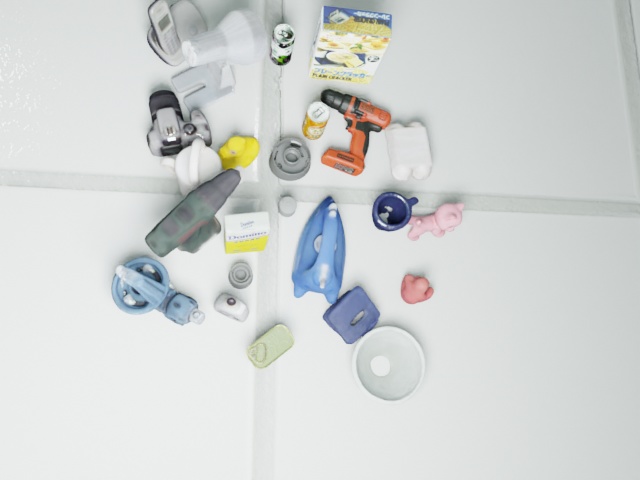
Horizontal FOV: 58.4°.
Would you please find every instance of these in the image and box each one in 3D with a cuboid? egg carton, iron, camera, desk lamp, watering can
[{"bbox_3d":[0.215,-0.215,1.393,0.107,0.069,0.150,-7,78,-11],"label":"egg carton"},{"bbox_3d":[0.012,0.005,1.271,0.119,0.141,0.258,10,76,-7],"label":"iron"},{"bbox_3d":[-0.328,-0.274,1.298,0.143,0.100,0.137,-13,80,-12],"label":"camera"},{"bbox_3d":[-0.228,-0.405,1.287,0.203,0.213,0.118,-32,84,-15],"label":"desk lamp"},{"bbox_3d":[-0.253,-0.154,1.235,0.173,0.194,0.101,-11,79,-12],"label":"watering can"}]

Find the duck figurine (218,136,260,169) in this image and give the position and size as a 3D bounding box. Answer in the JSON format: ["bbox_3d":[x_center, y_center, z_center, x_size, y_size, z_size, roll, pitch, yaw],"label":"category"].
[{"bbox_3d":[-0.187,-0.211,1.315,0.105,0.086,0.077,-27,83,-14],"label":"duck figurine"}]

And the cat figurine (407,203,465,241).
[{"bbox_3d":[0.275,-0.047,1.340,0.128,0.117,0.067,-10,79,-11],"label":"cat figurine"}]

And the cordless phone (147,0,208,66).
[{"bbox_3d":[-0.330,-0.501,1.306,0.094,0.185,0.148,34,74,0],"label":"cordless phone"}]

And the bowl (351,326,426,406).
[{"bbox_3d":[0.144,0.277,1.266,0.167,0.074,0.167,2,77,-9],"label":"bowl"}]

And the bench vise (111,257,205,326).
[{"bbox_3d":[-0.326,0.096,1.152,0.207,0.219,0.121,12,76,-6],"label":"bench vise"}]

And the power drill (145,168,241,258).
[{"bbox_3d":[-0.259,-0.046,1.202,0.230,0.208,0.075,-43,87,-16],"label":"power drill"}]

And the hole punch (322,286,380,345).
[{"bbox_3d":[0.076,0.168,1.271,0.101,0.091,0.109,46,74,3],"label":"hole punch"}]

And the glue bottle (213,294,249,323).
[{"bbox_3d":[-0.183,0.137,1.191,0.078,0.173,0.037,26,74,-2],"label":"glue bottle"}]

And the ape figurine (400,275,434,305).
[{"bbox_3d":[0.224,0.109,1.309,0.076,0.092,0.078,-38,86,-15],"label":"ape figurine"}]

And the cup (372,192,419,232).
[{"bbox_3d":[0.168,-0.063,1.337,0.118,0.095,0.091,-26,83,-14],"label":"cup"}]
